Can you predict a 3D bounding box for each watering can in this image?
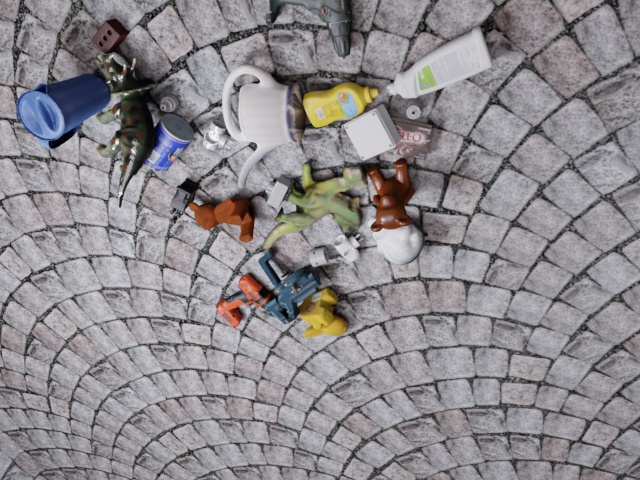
[{"bbox_3d":[-0.147,-0.299,1.391,0.224,0.106,0.341,3,118,11],"label":"watering can"}]

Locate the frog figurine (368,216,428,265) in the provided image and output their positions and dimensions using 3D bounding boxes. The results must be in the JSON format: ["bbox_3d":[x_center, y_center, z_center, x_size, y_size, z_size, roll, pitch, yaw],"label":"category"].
[{"bbox_3d":[0.211,-0.008,1.460,0.158,0.125,0.135,35,142,-21],"label":"frog figurine"}]

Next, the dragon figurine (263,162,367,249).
[{"bbox_3d":[0.005,-0.075,1.491,0.242,0.125,0.401,23,131,-9],"label":"dragon figurine"}]
